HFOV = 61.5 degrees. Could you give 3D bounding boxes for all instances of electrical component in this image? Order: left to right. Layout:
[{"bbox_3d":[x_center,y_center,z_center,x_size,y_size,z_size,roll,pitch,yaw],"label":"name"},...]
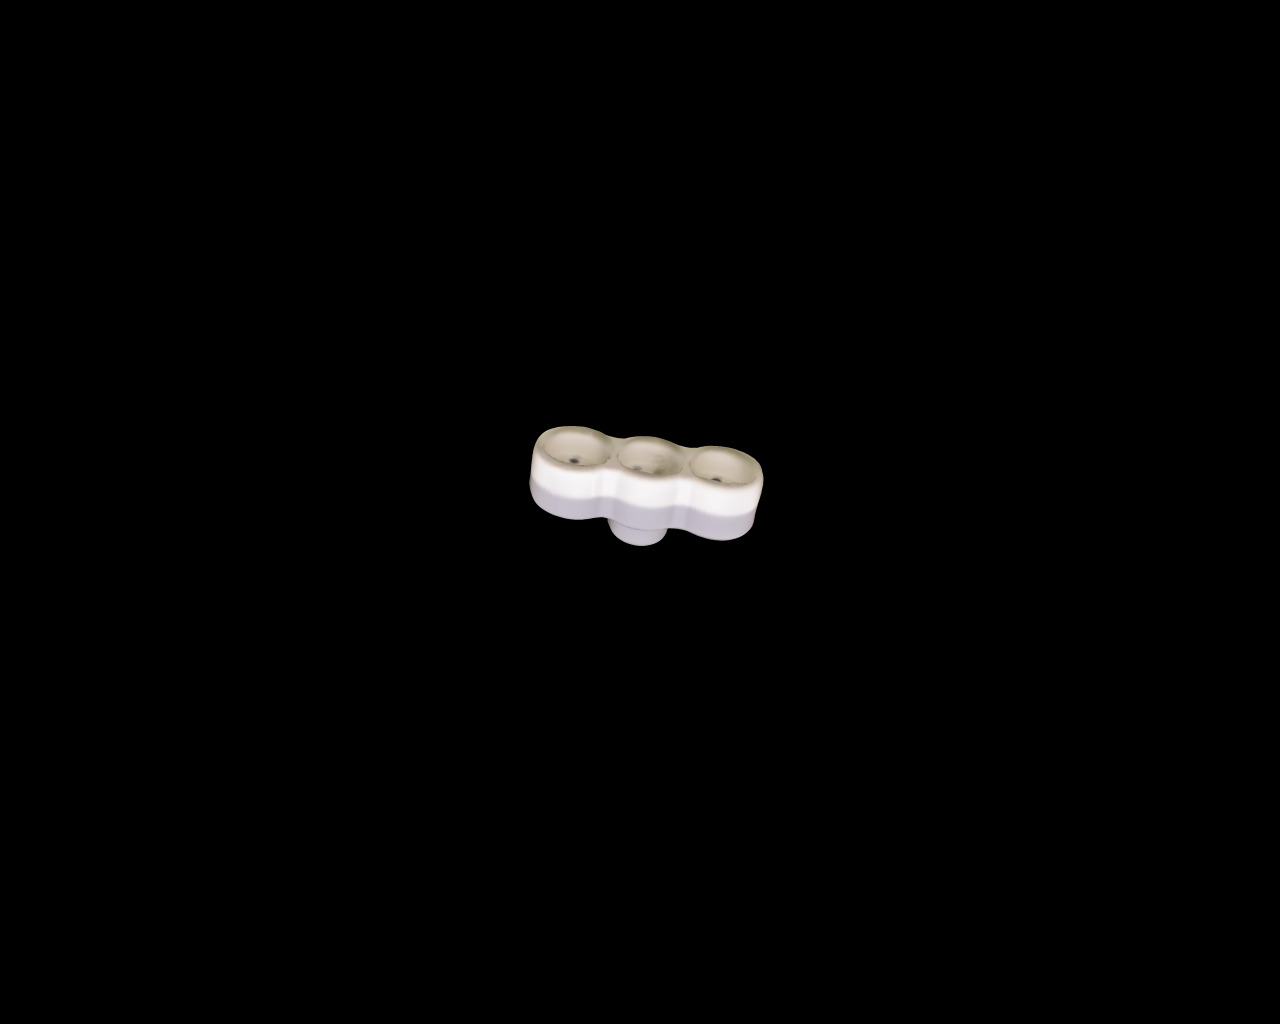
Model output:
[{"bbox_3d":[0.001,-0.003,0.650,0.138,0.073,0.052,8,34,-5],"label":"electrical component"}]
